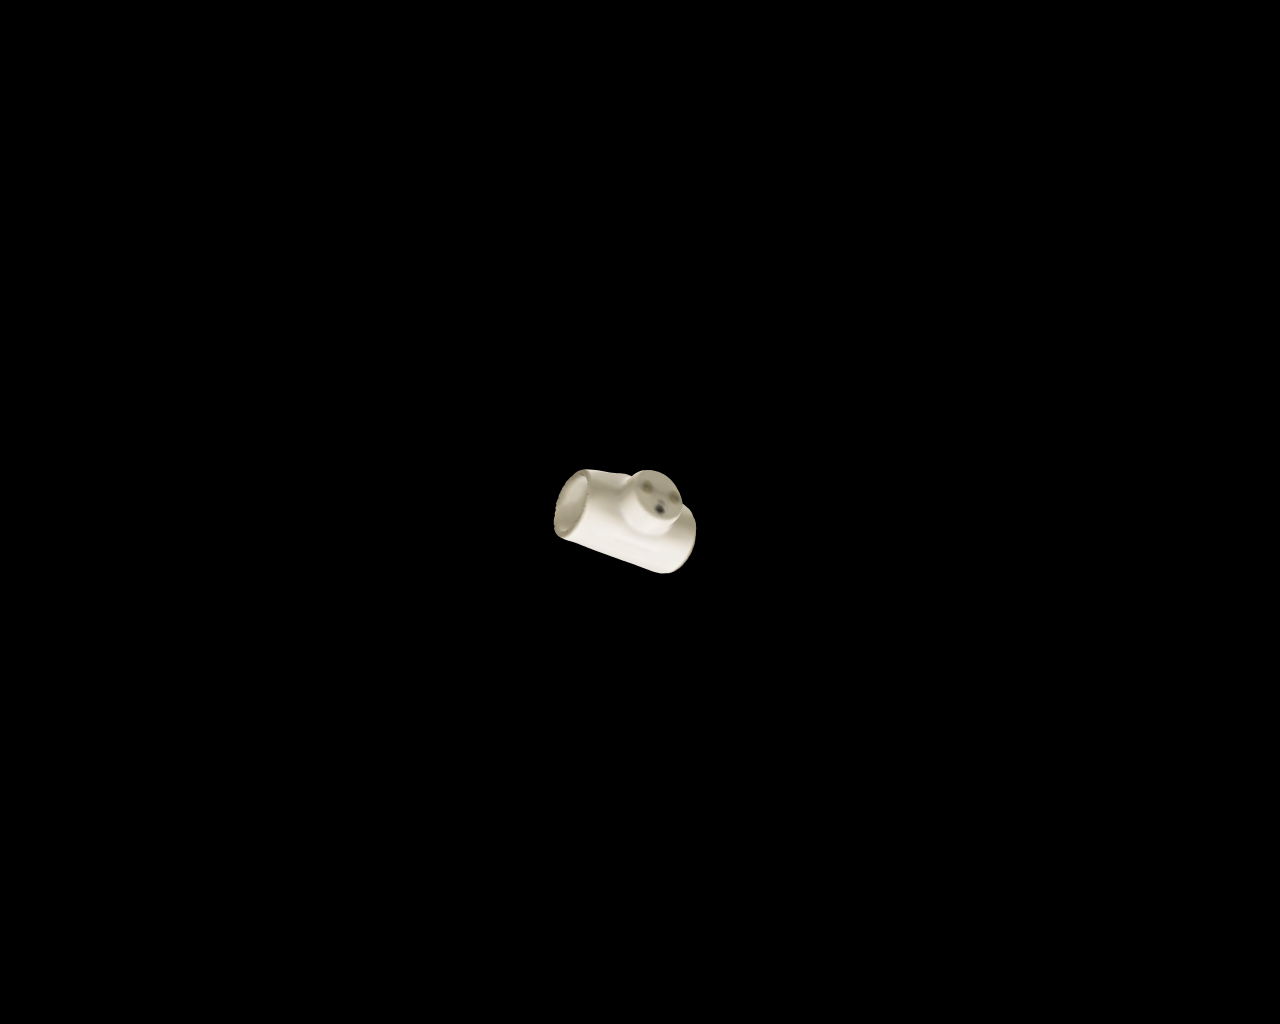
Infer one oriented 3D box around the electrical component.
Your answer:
[{"bbox_3d":[0.001,-0.003,0.650,0.077,0.043,0.079,21,-40,-26],"label":"electrical component"}]
